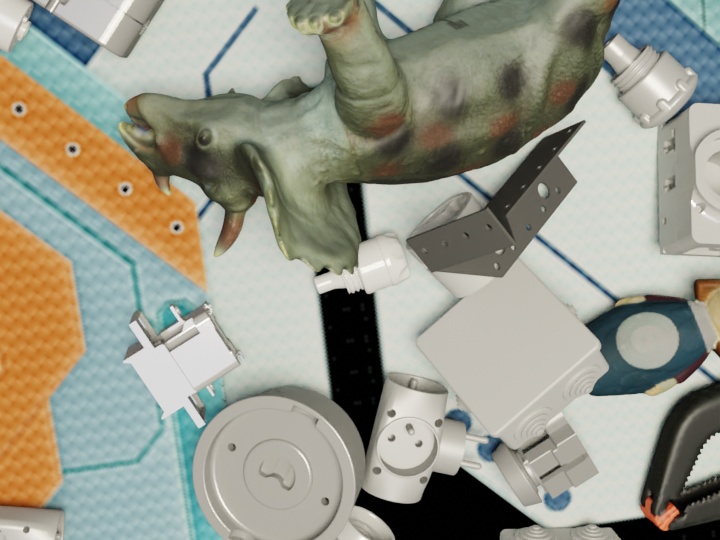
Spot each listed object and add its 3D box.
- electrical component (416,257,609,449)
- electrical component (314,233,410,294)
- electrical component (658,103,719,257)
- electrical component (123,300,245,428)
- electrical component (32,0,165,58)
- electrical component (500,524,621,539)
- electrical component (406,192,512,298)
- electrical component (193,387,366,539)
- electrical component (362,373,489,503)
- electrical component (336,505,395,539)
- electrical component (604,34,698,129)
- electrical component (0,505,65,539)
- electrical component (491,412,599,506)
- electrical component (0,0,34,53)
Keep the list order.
[{"bbox_3d":[0.100,0.055,0.696,0.100,0.099,0.048,-41,146,2],"label":"electrical component"},{"bbox_3d":[0.000,0.000,0.706,0.061,0.035,0.035,-20,101,0],"label":"electrical component"},{"bbox_3d":[0.277,-0.055,0.697,0.150,0.061,0.089,2,81,-6],"label":"electrical component"},{"bbox_3d":[-0.114,0.057,0.700,0.064,0.042,0.081,-32,102,-1],"label":"electrical component"},{"bbox_3d":[-0.167,-0.179,0.648,0.095,0.053,0.059,33,95,-10],"label":"electrical component"},{"bbox_3d":[0.141,0.228,0.751,0.100,0.048,0.099,1,100,-6],"label":"electrical component"},{"bbox_3d":[0.066,-0.015,0.700,0.055,0.055,0.047,-42,104,2],"label":"electrical component"},{"bbox_3d":[-0.048,0.128,0.705,0.108,0.060,0.108,2,97,14],"label":"electrical component"},{"bbox_3d":[0.047,0.116,0.725,0.079,0.044,0.077,13,98,-8],"label":"electrical component"},{"bbox_3d":[-0.008,0.195,0.733,0.066,0.048,0.055,31,103,-10],"label":"electrical component"},{"bbox_3d":[0.183,-0.126,0.698,0.062,0.048,0.048,43,93,-4],"label":"electrical component"},{"bbox_3d":[-0.239,0.195,0.710,0.077,0.043,0.079,6,99,-7],"label":"electrical component"},{"bbox_3d":[0.124,0.129,0.732,0.055,0.048,0.066,-33,123,2],"label":"electrical component"},{"bbox_3d":[-0.233,-0.161,0.652,0.065,0.044,0.044,27,96,-14],"label":"electrical component"}]
